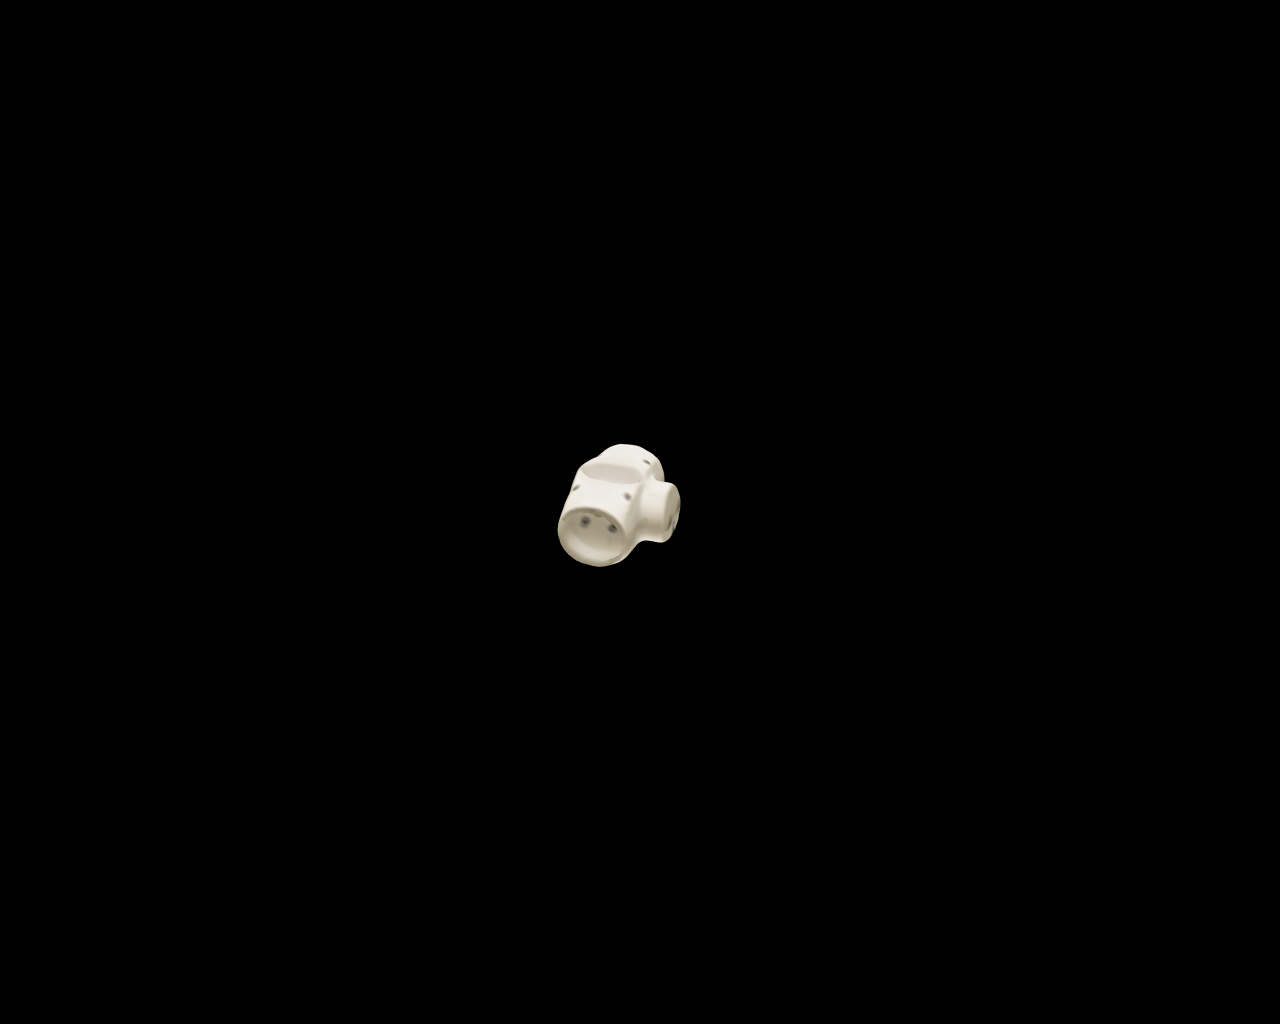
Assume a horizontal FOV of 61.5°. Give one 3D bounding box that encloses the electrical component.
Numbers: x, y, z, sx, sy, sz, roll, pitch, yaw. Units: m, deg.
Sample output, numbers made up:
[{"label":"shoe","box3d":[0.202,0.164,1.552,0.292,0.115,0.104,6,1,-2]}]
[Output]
[{"label":"electrical component","box3d":[0.001,-0.003,0.650,0.079,0.043,0.077,10,35,15]}]
